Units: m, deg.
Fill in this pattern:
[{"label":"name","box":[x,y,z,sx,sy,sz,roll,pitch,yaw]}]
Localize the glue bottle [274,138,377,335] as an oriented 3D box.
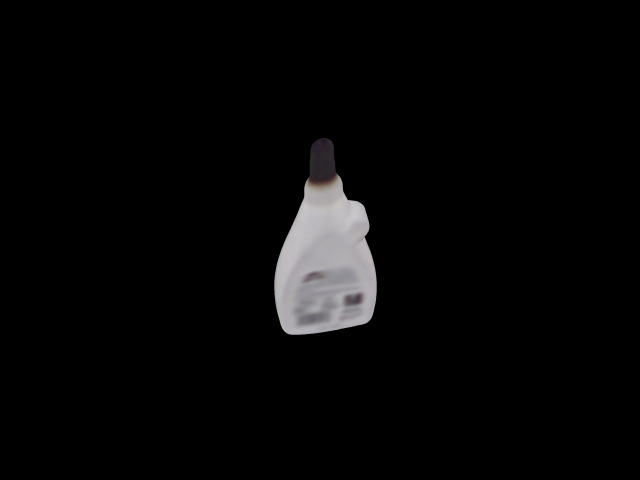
[{"label":"glue bottle","box":[0.004,0.001,0.400,0.078,0.173,0.037,-7,47,-6]}]
